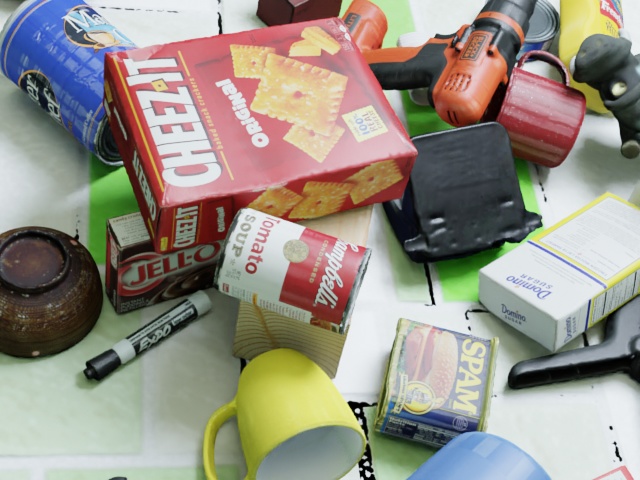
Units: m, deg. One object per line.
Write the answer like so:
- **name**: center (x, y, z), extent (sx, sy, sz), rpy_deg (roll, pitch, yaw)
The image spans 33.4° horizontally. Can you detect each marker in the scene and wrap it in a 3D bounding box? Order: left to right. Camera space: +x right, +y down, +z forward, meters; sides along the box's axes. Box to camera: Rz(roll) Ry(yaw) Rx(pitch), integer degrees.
- **marker**: center (-0.140, 0.078, 0.870), extent (0.120, 0.020, 0.020), rpy_deg (-33, 66, -30)

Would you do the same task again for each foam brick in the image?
- **foam brick**: center (-0.019, -0.255, 1.124), extent (0.078, 0.053, 0.051), rpy_deg (-33, 66, -31)

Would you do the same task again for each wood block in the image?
- **wood block**: center (-0.007, 0.001, 0.910), extent (0.090, 0.091, 0.206), rpy_deg (13, 53, 0)

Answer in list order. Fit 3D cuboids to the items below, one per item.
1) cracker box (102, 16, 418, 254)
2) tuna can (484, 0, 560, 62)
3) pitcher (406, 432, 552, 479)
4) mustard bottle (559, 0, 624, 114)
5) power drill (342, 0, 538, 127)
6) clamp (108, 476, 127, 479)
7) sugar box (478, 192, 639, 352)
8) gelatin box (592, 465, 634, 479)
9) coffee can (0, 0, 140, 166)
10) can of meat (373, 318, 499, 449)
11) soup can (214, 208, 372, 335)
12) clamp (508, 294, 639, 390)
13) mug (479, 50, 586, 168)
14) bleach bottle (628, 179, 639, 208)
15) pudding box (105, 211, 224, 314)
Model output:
- **cracker box**: center (-0.052, -0.093, 0.867), extent (0.213, 0.072, 0.164), rpy_deg (-13, 58, -20)
- **tuna can**: center (0.217, -0.236, 1.170), extent (0.086, 0.034, 0.086), rpy_deg (6, 53, -8)
- **pitcher**: center (0.067, 0.250, 0.727), extent (0.145, 0.149, 0.242), rpy_deg (30, 49, 31)
- **mustard bottle**: center (0.295, -0.233, 1.154), extent (0.096, 0.058, 0.191), rpy_deg (39, 43, -31)
- **power drill**: center (0.106, -0.195, 1.040), extent (0.188, 0.057, 0.184), rpy_deg (11, 58, 35)
- **clamp**: center (-0.167, 0.243, 0.729), extent (0.171, 0.039, 0.120), rpy_deg (-25, 60, -26)
- **sugar box**: center (0.235, 0.026, 0.958), extent (0.176, 0.048, 0.093), rpy_deg (-30, 44, -26)
- **gelatin box**: center (0.218, 0.226, 0.827), extent (0.089, 0.030, 0.073), rpy_deg (-17, 60, -23)
- **coffee can**: center (-0.211, -0.149, 0.974), extent (0.140, 0.103, 0.102), rpy_deg (40, 56, 18)
- **can of meat**: center (0.094, 0.118, 0.866), extent (0.084, 0.057, 0.102), rpy_deg (14, 52, 2)
- **soup can**: center (-0.020, 0.022, 0.791), extent (0.102, 0.068, 0.068), rpy_deg (19, 52, 5)
- **clamp**: center (0.270, 0.102, 0.925), extent (0.165, 0.036, 0.209), rpy_deg (29, 52, 15)
- **mug**: center (0.211, -0.131, 1.051), extent (0.081, 0.093, 0.117), rpy_deg (19, 73, -4)
- **bleach bottle**: center (0.360, -0.080, 0.945), extent (0.103, 0.251, 0.068), rpy_deg (36, 55, 15)
- **pudding box**: center (-0.120, 0.009, 0.881), extent (0.113, 0.090, 0.039), rpy_deg (-18, 58, -24)
